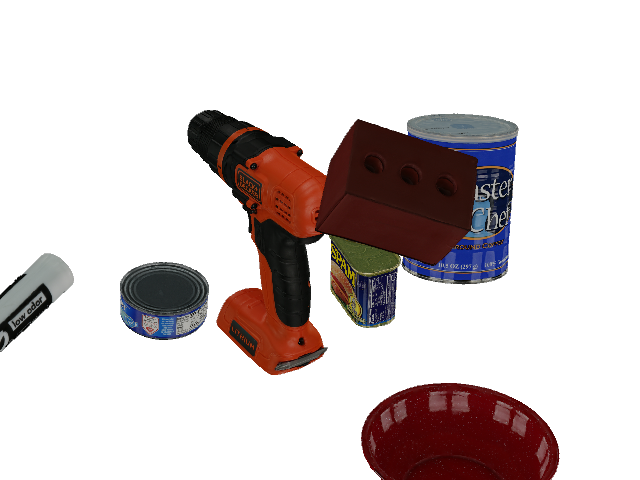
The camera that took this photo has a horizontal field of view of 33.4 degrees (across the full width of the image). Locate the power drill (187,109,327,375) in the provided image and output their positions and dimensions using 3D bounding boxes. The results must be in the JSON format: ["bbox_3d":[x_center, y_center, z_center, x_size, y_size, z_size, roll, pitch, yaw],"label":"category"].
[{"bbox_3d":[-0.051,0.000,0.865,0.057,0.188,0.185,-19,36,-28],"label":"power drill"}]

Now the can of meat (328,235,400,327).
[{"bbox_3d":[0.048,0.039,1.223,0.057,0.084,0.102,-14,38,-18],"label":"can of meat"}]

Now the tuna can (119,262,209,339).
[{"bbox_3d":[-0.152,0.058,1.037,0.086,0.034,0.086,5,33,-4],"label":"tuna can"}]

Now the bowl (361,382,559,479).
[{"bbox_3d":[0.114,0.187,0.888,0.162,0.055,0.162,0,29,0],"label":"bowl"}]

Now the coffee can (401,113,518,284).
[{"bbox_3d":[0.130,-0.041,1.009,0.103,0.140,0.103,1,18,0],"label":"coffee can"}]

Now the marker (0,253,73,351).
[{"bbox_3d":[-0.148,0.048,0.443,0.020,0.020,0.121,0,36,38],"label":"marker"}]

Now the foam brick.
[{"bbox_3d":[0.044,-0.027,0.621,0.078,0.053,0.051,16,-29,-11],"label":"foam brick"}]
